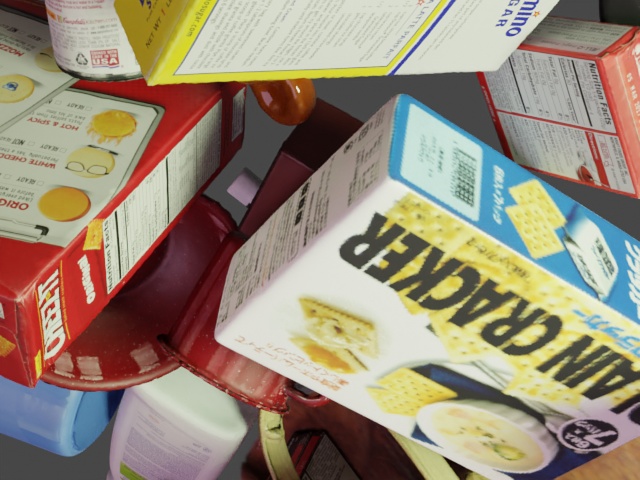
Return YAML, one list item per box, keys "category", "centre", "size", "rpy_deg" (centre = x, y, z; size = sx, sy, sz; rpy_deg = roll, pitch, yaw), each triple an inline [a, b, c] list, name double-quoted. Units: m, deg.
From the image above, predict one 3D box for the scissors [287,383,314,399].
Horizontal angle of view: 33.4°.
- category: "scissors"
  centre: [0.053, 0.090, 0.699]
  size: [0.096, 0.016, 0.202]
  rpy_deg: [38, 138, -5]

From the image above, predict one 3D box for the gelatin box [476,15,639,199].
- category: "gelatin box"
  centre: [0.114, -0.063, 0.484]
  size: [0.089, 0.030, 0.073]
  rpy_deg: [24, 146, 53]

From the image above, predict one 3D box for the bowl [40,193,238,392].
- category: "bowl"
  centre: [-0.130, 0.019, 0.680]
  size: [0.055, 0.162, 0.162]
  rpy_deg: [-126, 21, -47]

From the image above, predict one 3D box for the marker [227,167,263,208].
- category: "marker"
  centre: [-0.004, 0.001, 0.649]
  size: [0.121, 0.020, 0.020]
  rpy_deg: [39, 138, -6]

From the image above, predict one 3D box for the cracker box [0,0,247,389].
- category: "cracker box"
  centre: [-0.158, -0.039, 0.563]
  size: [0.164, 0.213, 0.072]
  rpy_deg: [19, 134, 16]

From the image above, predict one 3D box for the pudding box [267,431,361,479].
- category: "pudding box"
  centre: [0.001, 0.212, 0.788]
  size: [0.039, 0.090, 0.113]
  rpy_deg: [-16, 119, 40]

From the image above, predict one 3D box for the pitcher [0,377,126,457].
- category: "pitcher"
  centre: [-0.271, 0.080, 0.807]
  size: [0.243, 0.145, 0.149]
  rpy_deg: [21, 151, 10]

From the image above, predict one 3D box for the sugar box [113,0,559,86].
- category: "sugar box"
  centre: [0.021, -0.104, 0.400]
  size: [0.093, 0.175, 0.048]
  rpy_deg: [-49, 61, 46]

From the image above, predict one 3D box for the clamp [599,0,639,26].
- category: "clamp"
  centre: [0.189, -0.069, 0.445]
  size: [0.165, 0.036, 0.210]
  rpy_deg: [-10, 120, 48]

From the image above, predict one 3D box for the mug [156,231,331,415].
- category: "mug"
  centre: [-0.030, 0.053, 0.641]
  size: [0.117, 0.081, 0.093]
  rpy_deg: [30, -179, 26]

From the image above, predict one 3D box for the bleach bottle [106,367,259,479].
- category: "bleach bottle"
  centre: [-0.127, 0.164, 0.846]
  size: [0.102, 0.068, 0.251]
  rpy_deg: [34, 140, 0]

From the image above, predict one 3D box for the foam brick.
- category: "foam brick"
  centre: [-0.003, -0.029, 0.596]
  size: [0.051, 0.053, 0.078]
  rpy_deg: [33, 138, 1]

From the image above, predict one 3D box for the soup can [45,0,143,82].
- category: "soup can"
  centre: [-0.108, -0.140, 0.538]
  size: [0.069, 0.068, 0.102]
  rpy_deg: [14, 127, 21]
